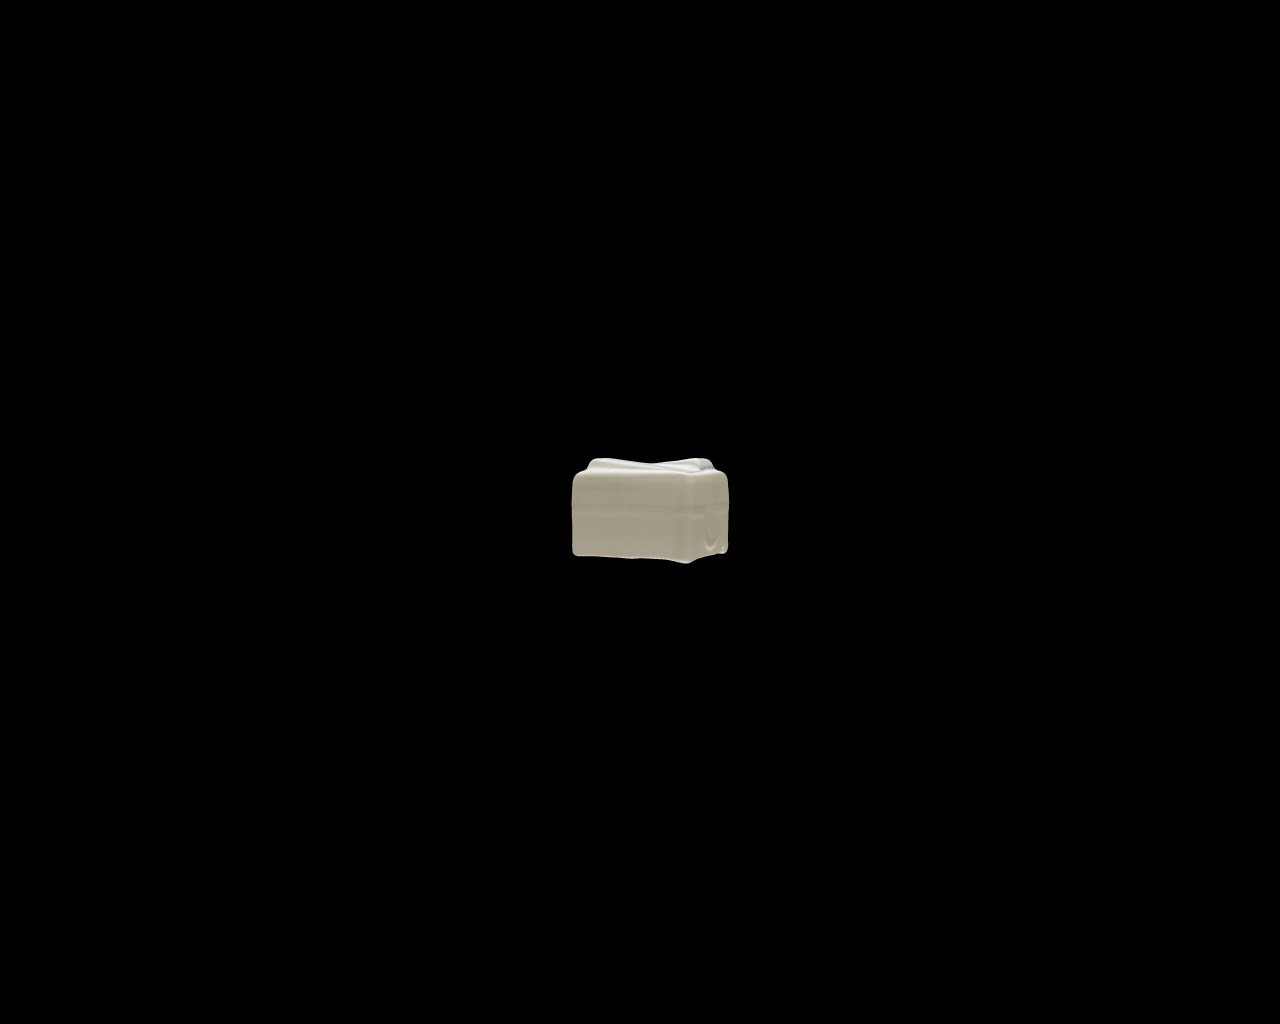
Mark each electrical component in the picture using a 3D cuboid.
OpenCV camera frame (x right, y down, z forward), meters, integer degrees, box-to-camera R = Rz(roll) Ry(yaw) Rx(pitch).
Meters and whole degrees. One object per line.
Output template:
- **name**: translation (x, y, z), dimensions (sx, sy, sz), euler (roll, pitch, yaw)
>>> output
- **electrical component**: translation (0.001, -0.003, 0.650), dimensions (0.096, 0.061, 0.062), euler (2, 4, 27)
